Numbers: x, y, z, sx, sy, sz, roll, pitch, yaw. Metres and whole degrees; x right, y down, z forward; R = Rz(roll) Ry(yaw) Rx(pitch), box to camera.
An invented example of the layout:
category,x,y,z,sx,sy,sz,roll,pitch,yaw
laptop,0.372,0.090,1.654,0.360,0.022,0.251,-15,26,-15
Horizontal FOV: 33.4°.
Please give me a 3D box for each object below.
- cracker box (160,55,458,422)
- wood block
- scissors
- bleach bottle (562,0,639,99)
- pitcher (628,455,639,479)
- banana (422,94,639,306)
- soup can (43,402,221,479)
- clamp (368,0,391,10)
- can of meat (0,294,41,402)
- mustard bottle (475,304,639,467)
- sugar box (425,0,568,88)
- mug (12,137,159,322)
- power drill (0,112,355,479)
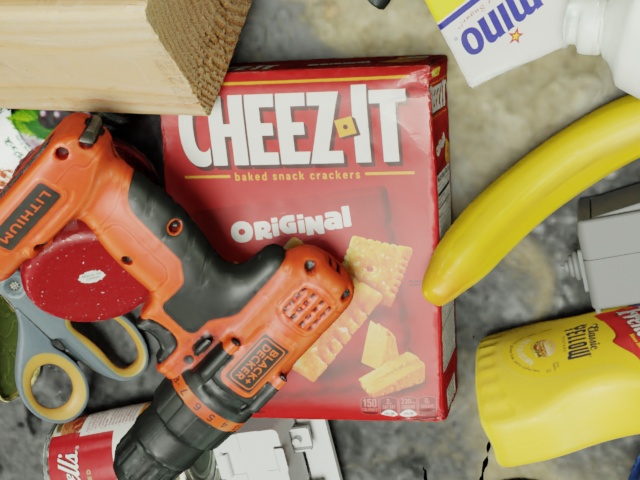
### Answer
category,x,y,z,sx,sy,sz,roll,pitch,yaw
cracker box,-0.004,0.001,0.645,0.164,0.072,0.214,0,104,14
wood block,-0.156,-0.134,0.603,0.206,0.090,0.090,5,62,22
scissors,-0.201,0.047,0.682,0.201,0.016,0.096,35,88,-28
bleach bottle,0.246,-0.102,0.511,0.251,0.068,0.102,9,117,17
pitcher,0.289,0.201,0.592,0.149,0.145,0.243,-38,96,23
banana,0.133,-0.033,0.593,0.198,0.069,0.037,-34,104,3
soup can,-0.124,0.146,0.717,0.102,0.068,0.068,-13,101,16
clamp,-0.036,-0.201,0.617,0.120,0.039,0.171,-15,102,14
can of meat,-0.243,0.053,0.728,0.084,0.057,0.102,5,105,16
mustard bottle,0.186,0.068,0.601,0.192,0.096,0.058,-17,112,17
sugar box,0.083,-0.177,0.563,0.093,0.048,0.176,-24,114,19
mug,-0.134,0.001,0.660,0.093,0.081,0.117,-35,135,21
power drill,-0.103,0.036,0.585,0.187,0.057,0.184,39,102,-19
